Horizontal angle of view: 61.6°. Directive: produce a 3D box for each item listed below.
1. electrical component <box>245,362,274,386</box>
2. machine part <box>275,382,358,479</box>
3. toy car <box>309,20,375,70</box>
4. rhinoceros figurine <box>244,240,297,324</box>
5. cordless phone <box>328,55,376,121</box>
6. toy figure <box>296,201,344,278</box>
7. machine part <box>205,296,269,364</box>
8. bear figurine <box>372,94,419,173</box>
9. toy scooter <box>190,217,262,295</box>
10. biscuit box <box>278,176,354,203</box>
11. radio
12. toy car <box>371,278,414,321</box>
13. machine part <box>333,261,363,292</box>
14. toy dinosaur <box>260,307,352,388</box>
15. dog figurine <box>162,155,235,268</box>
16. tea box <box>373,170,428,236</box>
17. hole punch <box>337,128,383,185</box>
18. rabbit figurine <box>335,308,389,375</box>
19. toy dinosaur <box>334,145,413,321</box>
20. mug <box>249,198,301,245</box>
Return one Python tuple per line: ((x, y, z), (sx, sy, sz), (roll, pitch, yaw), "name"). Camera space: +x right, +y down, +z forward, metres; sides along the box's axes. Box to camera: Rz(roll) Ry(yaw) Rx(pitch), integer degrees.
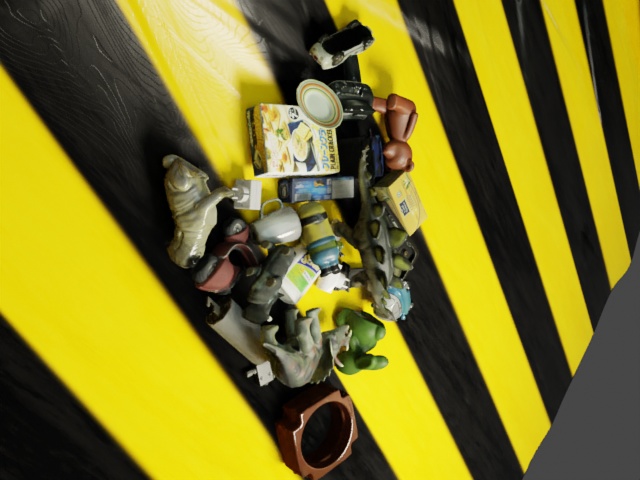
((-0.137, 0.318, 1.293), (0.094, 0.021, 0.063), (-19, 107, -38), "electrical component")
((-0.008, 0.485, 1.377), (0.201, 0.087, 0.201), (-22, 107, -37), "machine part")
((0.059, -0.489, 1.344), (0.202, 0.056, 0.073), (-37, 85, -32), "toy car")
((-0.116, 0.092, 1.185), (0.112, 0.073, 0.190), (71, 39, -66), "rhinoceros figurine")
((0.064, -0.398, 1.366), (0.146, 0.089, 0.184), (-7, 87, -37), "cordless phone")
((0.001, -0.005, 1.269), (0.082, 0.089, 0.180), (-12, 75, -34), "toy figure")
((-0.176, 0.206, 1.214), (0.243, 0.079, 0.079), (49, 64, -31), "machine part")
((0.196, -0.283, 1.454), (0.132, 0.120, 0.195), (5, 96, -36), "bear figurine")
((-0.194, 0.052, 1.187), (0.135, 0.075, 0.184), (50, 59, -33), "toy scooter")
((-0.008, -0.126, 1.330), (0.202, 0.063, 0.059), (-7, 99, -39), "biscuit box")
((0.177, 0.006, 1.490), (0.131, 0.073, 0.229), (-52, 124, -24), "radio")
((0.191, 0.168, 1.465), (0.103, 0.109, 0.161), (-57, 156, -31), "toy car")
((0.092, 0.098, 1.454), (0.139, 0.039, 0.084), (0, 89, -38), "machine part")
((-0.047, 0.262, 1.218), (0.405, 0.131, 0.192), (-18, 95, -69), "toy dinosaur")
((-0.284, -0.056, 1.095), (0.172, 0.121, 0.190), (35, 90, 0), "dog figurine")
((0.230, -0.107, 1.528), (0.098, 0.068, 0.169), (-45, 121, -28), "tea box")
((0.120, -0.217, 1.400), (0.092, 0.116, 0.142), (-14, 104, -47), "hole punch")
((0.110, 0.288, 1.431), (0.121, 0.159, 0.170), (15, 100, -50), "rabbit figurine")
((0.131, -0.001, 1.292), (0.105, 0.199, 0.470), (-26, 111, -23), "toy dinosaur")
((-0.110, -0.037, 1.245), (0.107, 0.081, 0.109), (-22, 105, -31), "mug")
